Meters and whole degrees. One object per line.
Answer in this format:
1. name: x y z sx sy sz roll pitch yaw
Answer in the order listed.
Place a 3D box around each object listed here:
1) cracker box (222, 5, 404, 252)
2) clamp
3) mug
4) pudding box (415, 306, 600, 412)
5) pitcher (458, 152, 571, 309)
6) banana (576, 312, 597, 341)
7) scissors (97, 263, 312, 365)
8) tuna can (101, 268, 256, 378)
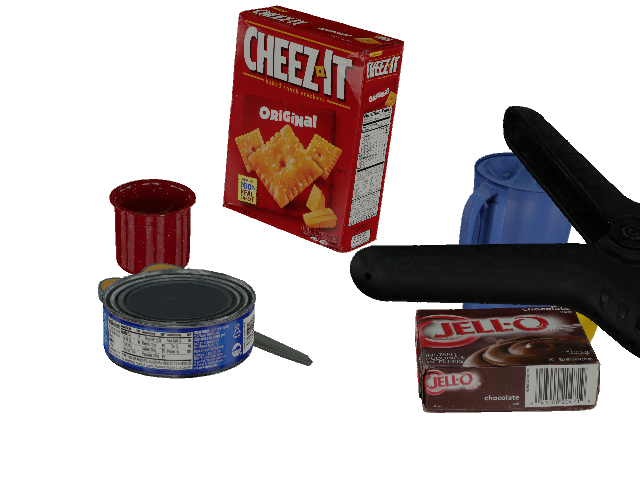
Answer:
1. cracker box: -0.013 -0.113 1.083 0.164 0.214 0.071 23 29 31
2. clamp: 0.129 0.013 0.485 0.210 0.036 0.164 30 49 30
3. mug: -0.191 -0.017 1.180 0.093 0.081 0.117 -14 32 -32
4. pudding box: 0.121 0.077 0.709 0.113 0.039 0.090 0 21 2
5. pitcher: 0.239 0.020 1.354 0.149 0.243 0.145 5 25 0
6. banana: 0.232 0.056 1.009 0.070 0.037 0.197 -28 25 17
7. scissors: -0.090 0.058 0.907 0.202 0.016 0.096 13 26 12
8. tuna can: -0.079 0.046 0.600 0.086 0.034 0.086 2 18 -1
